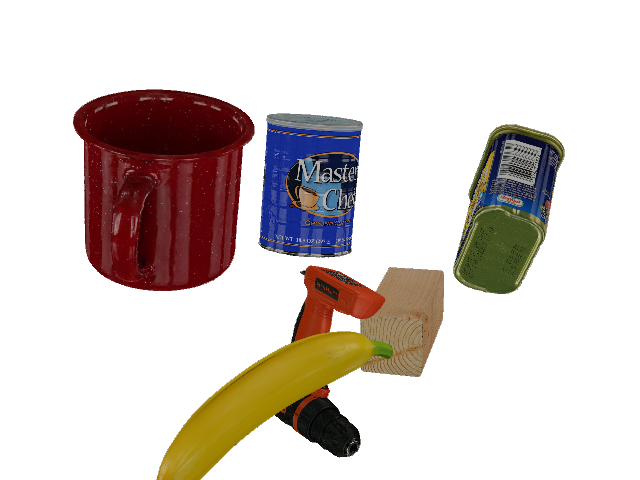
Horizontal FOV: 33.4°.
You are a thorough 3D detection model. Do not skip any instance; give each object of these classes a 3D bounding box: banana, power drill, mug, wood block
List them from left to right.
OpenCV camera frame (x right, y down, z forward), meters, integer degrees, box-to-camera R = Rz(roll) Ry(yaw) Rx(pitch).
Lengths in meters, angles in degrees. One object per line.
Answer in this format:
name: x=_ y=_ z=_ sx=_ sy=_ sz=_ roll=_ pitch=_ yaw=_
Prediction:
mug: x=-0.085 y=-0.021 z=0.558 sx=0.093 sy=0.081 sz=0.117 roll=8 pitch=28 yaw=2
banana: x=-0.039 y=0.115 z=0.744 sx=0.198 sy=0.069 sz=0.037 roll=-31 pitch=41 yaw=-2
power drill: x=0.006 y=0.136 z=1.239 sx=0.057 sy=0.188 sz=0.185 roll=15 pitch=11 yaw=-44
wood block: x=0.126 y=0.118 z=1.605 sx=0.091 sy=0.090 sz=0.206 roll=4 pitch=20 yaw=14

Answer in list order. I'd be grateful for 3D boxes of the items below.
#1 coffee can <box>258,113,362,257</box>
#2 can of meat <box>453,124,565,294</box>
coffee can: x=-0.011 y=-0.061 z=1.148 sx=0.103 sy=0.140 sz=0.103 roll=4 pitch=11 yaw=-1
can of meat: x=0.139 y=-0.020 z=0.795 sx=0.057 sy=0.084 sz=0.102 roll=17 pitch=-37 yaw=4
